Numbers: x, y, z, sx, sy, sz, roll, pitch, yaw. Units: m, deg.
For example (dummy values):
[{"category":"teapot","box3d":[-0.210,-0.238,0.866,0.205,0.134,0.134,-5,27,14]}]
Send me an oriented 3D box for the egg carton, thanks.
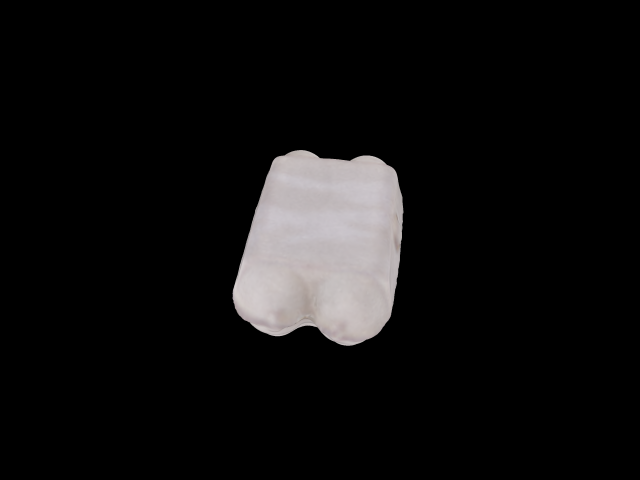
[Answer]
[{"category":"egg carton","box3d":[0.004,0.001,0.400,0.107,0.069,0.150,6,51,5]}]
